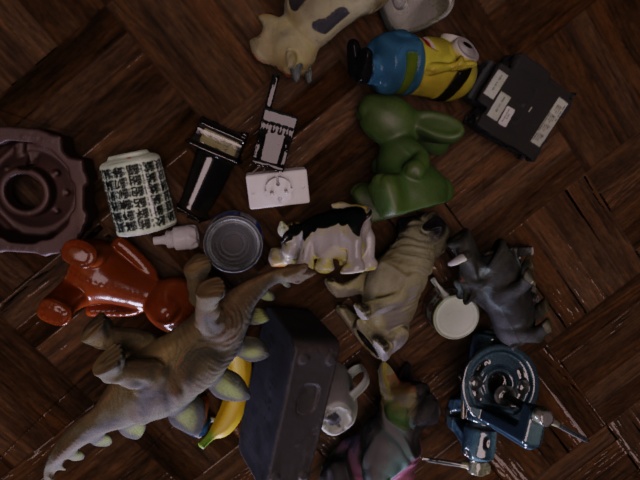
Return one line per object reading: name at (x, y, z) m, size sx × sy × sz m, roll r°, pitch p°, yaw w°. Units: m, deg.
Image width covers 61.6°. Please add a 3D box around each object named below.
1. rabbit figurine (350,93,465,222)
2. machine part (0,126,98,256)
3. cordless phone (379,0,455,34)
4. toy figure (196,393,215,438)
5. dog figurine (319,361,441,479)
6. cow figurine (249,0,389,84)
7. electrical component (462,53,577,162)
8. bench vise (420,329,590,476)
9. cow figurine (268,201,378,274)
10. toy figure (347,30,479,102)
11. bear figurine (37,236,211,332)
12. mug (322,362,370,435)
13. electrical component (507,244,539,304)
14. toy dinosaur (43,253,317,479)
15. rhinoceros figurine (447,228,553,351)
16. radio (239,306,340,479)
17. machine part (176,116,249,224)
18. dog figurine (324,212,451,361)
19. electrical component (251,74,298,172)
rabbit figurine at (0.113, -0.122, 0.723) m, size 0.159 × 0.121 × 0.170 m, roll -16°, pitch 90°, yaw -7°
machine part at (-0.382, -0.065, 0.705) m, size 0.179 × 0.056 × 0.179 m, roll -1°, pitch 102°, yaw -6°
cordless phone at (0.124, -0.332, 0.636) m, size 0.089 × 0.184 × 0.146 m, roll -23°, pitch 105°, yaw -6°
toy figure at (-0.201, 0.234, 0.798) m, size 0.064 × 0.058 × 0.154 m, roll -7°, pitch 108°, yaw 22°
dog figurine at (0.090, 0.294, 0.822) m, size 0.108 × 0.192 × 0.219 m, roll 18°, pitch 73°, yaw -46°
cow figurine at (-0.003, -0.283, 0.676) m, size 0.195 × 0.085 × 0.127 m, roll -25°, pitch 96°, yaw 19°
electrical component at (0.270, -0.191, 0.752) m, size 0.134 × 0.058 × 0.115 m, roll 31°, pitch 96°, yaw -13°
bench vise at (0.255, 0.246, 0.772) m, size 0.129 × 0.240 × 0.223 m, roll 19°, pitch 84°, yaw -7°
cow figurine at (-0.004, -0.002, 0.730) m, size 0.168 × 0.068 × 0.098 m, roll 0°, pitch 91°, yaw 35°
toy figure at (0.122, -0.225, 0.702) m, size 0.180 × 0.089 × 0.082 m, roll -8°, pitch 66°, yaw -20°
bear figurine at (-0.245, 0.077, 0.720) m, size 0.196 × 0.132 × 0.120 m, roll 27°, pitch 97°, yaw -6°
mug at (0.028, 0.234, 0.799) m, size 0.109 × 0.107 × 0.080 m, roll -28°, pitch 107°, yaw 2°
electrical component at (0.303, 0.052, 0.811) m, size 0.045 × 0.078 × 0.102 m, roll -5°, pitch 100°, yaw 23°
toy dinosaur at (-0.199, 0.169, 0.677) m, size 0.471 × 0.105 × 0.198 m, roll -32°, pitch 128°, yaw 5°
rhinoceros figurine at (0.248, 0.065, 0.751) m, size 0.112 × 0.073 × 0.190 m, roll -26°, pitch 105°, yaw 29°
radio at (-0.048, 0.220, 0.760) m, size 0.073 × 0.131 × 0.229 m, roll 7°, pitch 99°, yaw -26°
machine part at (-0.154, -0.093, 0.736) m, size 0.084 × 0.039 × 0.138 m, roll 18°, pitch 99°, yaw -19°
dog figurine at (0.125, 0.068, 0.784) m, size 0.190 × 0.121 × 0.172 m, roll -36°, pitch 139°, yaw -15°
electrical component at (-0.056, -0.155, 0.714) m, size 0.048 × 0.075 × 0.119 m, roll 15°, pitch 98°, yaw -9°
